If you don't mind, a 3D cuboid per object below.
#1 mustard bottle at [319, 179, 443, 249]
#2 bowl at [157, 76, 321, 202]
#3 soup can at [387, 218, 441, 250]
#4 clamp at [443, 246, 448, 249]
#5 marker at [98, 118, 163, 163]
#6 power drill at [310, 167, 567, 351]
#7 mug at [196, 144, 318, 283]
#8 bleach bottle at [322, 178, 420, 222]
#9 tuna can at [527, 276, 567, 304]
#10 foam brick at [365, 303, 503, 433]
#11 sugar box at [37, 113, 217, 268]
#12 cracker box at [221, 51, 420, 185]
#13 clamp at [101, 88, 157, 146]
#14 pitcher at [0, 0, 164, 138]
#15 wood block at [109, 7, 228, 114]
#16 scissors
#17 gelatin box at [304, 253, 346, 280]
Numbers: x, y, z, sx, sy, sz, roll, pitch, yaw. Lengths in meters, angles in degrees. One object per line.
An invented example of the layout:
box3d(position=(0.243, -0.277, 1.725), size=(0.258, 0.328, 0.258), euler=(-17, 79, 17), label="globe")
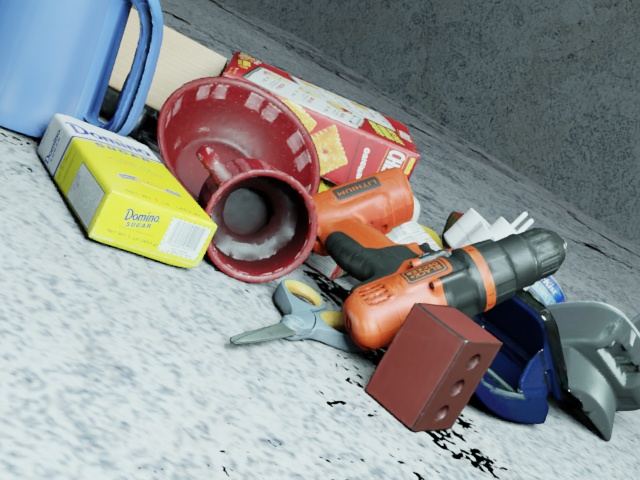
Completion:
box3d(position=(0.033, -0.016, 1.113), size=(0.191, 0.058, 0.096), euler=(25, 20, -18), label="mustard bottle")
box3d(position=(-0.082, -0.069, 0.981), size=(0.162, 0.055, 0.162), euler=(14, 56, -22), label="bowl")
box3d(position=(0.084, 0.029, 0.972), size=(0.102, 0.069, 0.068), euler=(49, 19, 19), label="soup can")
box3d(position=(0.177, 0.046, 1.232), size=(0.120, 0.039, 0.172), euler=(41, 1, -39), label="clamp")
box3d(position=(-0.175, -0.085, 1.024), size=(0.121, 0.020, 0.020), euler=(30, 13, 7), label="marker")
box3d(position=(0.079, 0.004, 0.863), size=(0.184, 0.057, 0.188), euler=(-19, 31, -15), label="power drill")
box3d(position=(-0.063, -0.029, 0.871), size=(0.117, 0.093, 0.081), euler=(50, 0, -21), label="mug")
box3d(position=(-0.005, -0.056, 1.189), size=(0.250, 0.068, 0.103), euler=(12, 23, -44), label="bleach bottle")
box3d(position=(0.244, 0.059, 1.243), size=(0.086, 0.033, 0.086), euler=(42, -16, 15), label="tuna can")
box3d(position=(0.080, 0.090, 0.753), size=(0.051, 0.078, 0.052), euler=(38, 18, 34), label="foam brick")
box3d(position=(-0.156, -0.042, 0.840), size=(0.093, 0.048, 0.176), euler=(20, 16, -35), label="sugar box")
box3d(position=(-0.011, -0.119, 1.133), size=(0.213, 0.072, 0.164), euler=(23, 16, -7), label="cracker box")
box3d(position=(-0.187, -0.123, 1.069), size=(0.210, 0.036, 0.164), euler=(32, -1, 33), label="clamp")
box3d(position=(-0.213, -0.211, 0.924), size=(0.149, 0.243, 0.145), euler=(15, 20, -29), label="pitcher")
box3d(position=(-0.216, -0.203, 1.195), size=(0.206, 0.091, 0.090), euler=(27, -8, -4), label="wood block")
box3d(position=(-0.029, 0.054, 0.795), size=(0.096, 0.016, 0.201), euler=(39, 15, 33), label="scissors")
box3d(position=(-0.007, 0.001, 1.026), size=(0.089, 0.030, 0.073), euler=(33, 15, 14), label="gelatin box")
